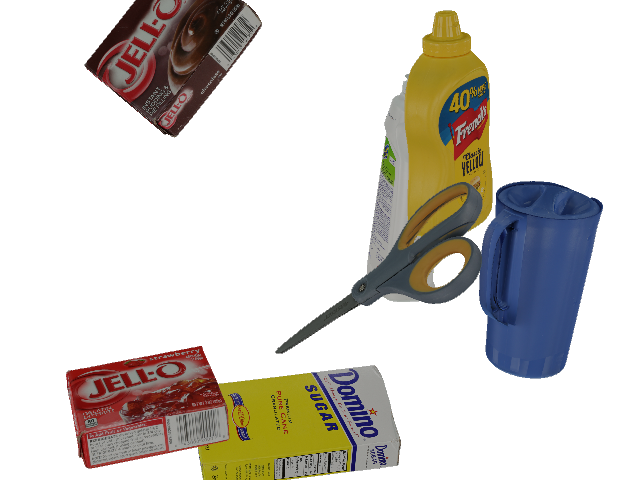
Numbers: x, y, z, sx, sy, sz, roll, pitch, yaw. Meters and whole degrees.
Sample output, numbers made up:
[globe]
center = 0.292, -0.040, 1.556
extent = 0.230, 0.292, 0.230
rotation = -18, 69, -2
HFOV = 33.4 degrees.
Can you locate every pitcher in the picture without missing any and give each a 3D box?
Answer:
[pitcher]
center = 0.273, 0.055, 1.384
extent = 0.149, 0.243, 0.145
rotation = 5, 23, 3

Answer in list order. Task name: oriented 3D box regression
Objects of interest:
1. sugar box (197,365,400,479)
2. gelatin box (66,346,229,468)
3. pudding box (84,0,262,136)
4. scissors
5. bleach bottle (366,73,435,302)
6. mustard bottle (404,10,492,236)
[sugar box]
center = -0.024, 0.166, 0.960
extent = 0.176, 0.048, 0.093
rotation = -8, 43, -8
[gelatin box]
center = -0.107, 0.100, 0.653
extent = 0.089, 0.030, 0.073
rotation = -9, 25, -15
[pudding box]
center = -0.112, -0.148, 0.809
extent = 0.090, 0.113, 0.039
rotation = 38, -2, 29
[scissors]
center = 0.042, 0.042, 0.746
extent = 0.016, 0.202, 0.096
rotation = 33, 21, -31
[bleach bottle]
center = 0.101, -0.063, 1.222
extent = 0.068, 0.251, 0.103
rotation = -3, 23, -16
[mustard bottle]
center = 0.112, -0.103, 0.928
extent = 0.058, 0.192, 0.096
rotation = 16, 32, 39
